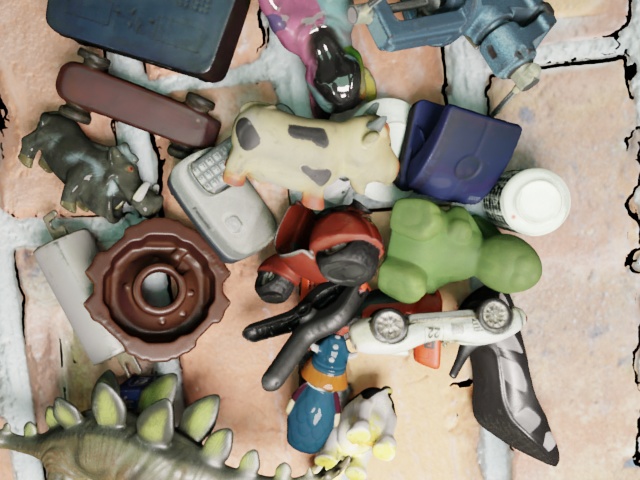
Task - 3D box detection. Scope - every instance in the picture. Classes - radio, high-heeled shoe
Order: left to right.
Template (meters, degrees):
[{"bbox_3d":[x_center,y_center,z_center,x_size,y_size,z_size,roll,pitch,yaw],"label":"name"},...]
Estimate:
[{"bbox_3d":[-0.214,-0.289,0.672,0.230,0.073,0.131,17,98,4],"label":"radio"},{"bbox_3d":[0.258,0.175,0.705,0.248,0.086,0.145,45,66,-19],"label":"high-heeled shoe"}]

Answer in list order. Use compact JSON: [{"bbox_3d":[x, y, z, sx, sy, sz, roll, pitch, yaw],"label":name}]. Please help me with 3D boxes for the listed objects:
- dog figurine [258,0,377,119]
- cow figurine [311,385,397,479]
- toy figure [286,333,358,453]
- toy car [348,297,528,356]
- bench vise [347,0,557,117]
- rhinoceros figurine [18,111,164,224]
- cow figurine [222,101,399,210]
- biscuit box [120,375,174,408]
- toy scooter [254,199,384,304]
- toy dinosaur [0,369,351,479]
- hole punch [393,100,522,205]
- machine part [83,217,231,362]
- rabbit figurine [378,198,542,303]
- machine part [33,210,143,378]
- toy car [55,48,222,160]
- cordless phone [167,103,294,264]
[{"bbox_3d":[-0.005,-0.256,0.651,0.108,0.192,0.219,-23,129,3],"label":"dog figurine"},{"bbox_3d":[0.038,0.258,0.703,0.068,0.098,0.167,31,128,-8],"label":"cow figurine"},{"bbox_3d":[-0.001,0.183,0.661,0.064,0.058,0.154,13,98,-30],"label":"toy figure"},{"bbox_3d":[0.133,0.100,0.614,0.202,0.073,0.056,-5,82,-1],"label":"toy car"},{"bbox_3d":[0.142,-0.247,0.606,0.240,0.129,0.223,-20,87,-28],"label":"bench vise"},{"bbox_3d":[-0.293,-0.088,0.702,0.190,0.073,0.112,39,87,1],"label":"rhinoceros figurine"},{"bbox_3d":[-0.004,-0.104,0.610,0.195,0.085,0.127,15,118,-8],"label":"cow figurine"},{"bbox_3d":[-0.237,0.290,0.739,0.063,0.059,0.202,-2,96,5],"label":"biscuit box"},{"bbox_3d":[-0.001,-0.002,0.652,0.184,0.135,0.075,-20,135,34],"label":"toy scooter"},{"bbox_3d":[-0.206,0.269,0.650,0.472,0.105,0.198,11,97,4],"label":"toy dinosaur"},{"bbox_3d":[0.163,-0.102,0.640,0.142,0.092,0.115,8,98,-25],"label":"hole punch"},{"bbox_3d":[-0.204,0.063,0.684,0.179,0.056,0.179,3,80,-19],"label":"machine part"},{"bbox_3d":[0.172,0.023,0.637,0.170,0.159,0.121,16,99,21],"label":"rabbit figurine"},{"bbox_3d":[-0.305,0.075,0.713,0.079,0.079,0.243,-27,94,6],"label":"machine part"},{"bbox_3d":[-0.228,-0.168,0.685,0.202,0.053,0.089,18,97,-17],"label":"toy car"},{"bbox_3d":[-0.083,-0.073,0.683,0.184,0.089,0.146,-36,92,-1],"label":"cordless phone"}]
